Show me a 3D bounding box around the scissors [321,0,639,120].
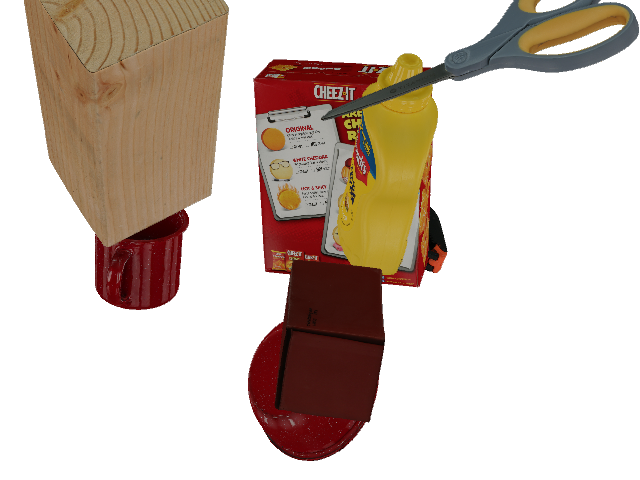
[{"bbox_3d":[0.099,-0.127,0.683,0.202,0.096,0.016,-8,-42,23],"label":"scissors"}]

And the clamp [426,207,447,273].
[{"bbox_3d":[0.067,-0.038,1.267,0.164,0.036,0.210,-16,52,-29],"label":"clamp"}]

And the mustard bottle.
[{"bbox_3d":[0.053,-0.066,0.834,0.058,0.096,0.192,3,-41,-7],"label":"mustard bottle"}]

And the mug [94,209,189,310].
[{"bbox_3d":[-0.177,0.019,1.015,0.093,0.081,0.117,10,29,4],"label":"mug"}]

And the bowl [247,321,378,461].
[{"bbox_3d":[-0.021,0.139,1.079,0.162,0.162,0.055,0,-16,41],"label":"bowl"}]

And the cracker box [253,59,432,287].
[{"bbox_3d":[0.026,-0.067,1.058,0.164,0.214,0.072,5,29,13],"label":"cracker box"}]

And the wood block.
[{"bbox_3d":[-0.124,-0.094,0.683,0.090,0.090,0.206,-28,-20,-21],"label":"wood block"}]

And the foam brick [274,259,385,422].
[{"bbox_3d":[0.005,0.052,0.577,0.053,0.051,0.078,8,26,-1],"label":"foam brick"}]
